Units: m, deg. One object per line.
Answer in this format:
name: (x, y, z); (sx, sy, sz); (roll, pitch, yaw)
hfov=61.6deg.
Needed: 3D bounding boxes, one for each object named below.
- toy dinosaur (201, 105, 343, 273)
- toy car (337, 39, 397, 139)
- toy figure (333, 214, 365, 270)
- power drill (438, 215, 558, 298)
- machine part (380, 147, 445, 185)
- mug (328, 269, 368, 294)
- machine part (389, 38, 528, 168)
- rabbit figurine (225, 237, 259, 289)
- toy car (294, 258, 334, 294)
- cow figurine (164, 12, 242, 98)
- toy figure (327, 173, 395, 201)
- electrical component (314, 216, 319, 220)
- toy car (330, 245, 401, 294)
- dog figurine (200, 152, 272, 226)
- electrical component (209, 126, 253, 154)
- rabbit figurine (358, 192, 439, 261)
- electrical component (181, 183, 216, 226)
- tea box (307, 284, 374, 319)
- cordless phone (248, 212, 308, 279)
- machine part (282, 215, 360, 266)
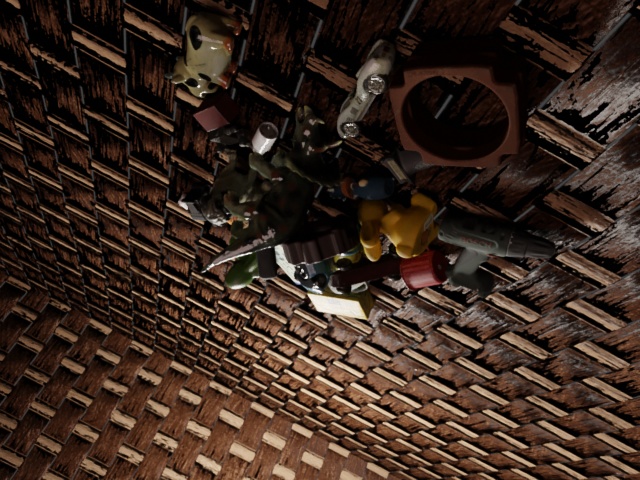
toy dinosaur: (-0.087, -0.071, 1.112); (0.192, 0.404, 0.131); (29, -175, 34)
toy car: (0.077, -0.254, 0.931); (0.056, 0.073, 0.201); (26, 148, -6)
toy figure: (0.064, 0.015, 1.315); (0.082, 0.089, 0.180); (24, 151, 19)
power drill: (0.359, 0.039, 1.147); (0.232, 0.086, 0.207); (19, 151, 14)
machine part: (0.186, -0.151, 1.038); (0.139, 0.039, 0.084); (-16, 120, 50)
mug: (0.088, 0.100, 1.431); (0.107, 0.081, 0.109); (-26, 117, 41)
machine part: (0.226, -0.217, 0.867); (0.202, 0.087, 0.200); (8, 144, 29)
rabbit figurine: (-0.190, 0.067, 1.494); (0.159, 0.170, 0.121); (-6, 136, 42)
toy car: (-0.015, 0.050, 1.382); (0.109, 0.103, 0.161); (9, 124, 53)
cow figurine: (-0.222, -0.341, 1.012); (0.127, 0.085, 0.195); (22, 151, -4)
toy figure: (0.086, -0.111, 1.149); (0.155, 0.058, 0.064); (2, 135, 40)
electrical component: (0.014, -0.023, 1.358); (0.063, 0.021, 0.093); (14, 147, 20)
toy car: (0.118, 0.069, 1.298); (0.202, 0.053, 0.089); (-13, 130, -13)
dog figurine: (-0.207, -0.089, 1.264); (0.121, 0.190, 0.172); (12, 147, 23)
electrical component: (-0.197, -0.221, 1.185); (0.102, 0.045, 0.078); (-5, 177, 35)
rabbit figurine: (0.150, -0.030, 1.156); (0.173, 0.162, 0.121); (31, 165, 28)
electrical component: (-0.316, -0.089, 1.455); (0.048, 0.075, 0.119); (7, 146, 27)
tea box: (0.061, 0.166, 1.555); (0.170, 0.068, 0.098); (5, 143, 31)
cordless phone: (-0.098, 0.006, 1.315); (0.147, 0.089, 0.184); (-4, 101, 3)
machine part: (-0.002, -0.004, 1.165); (0.179, 0.179, 0.056); (-5, 110, 40)
